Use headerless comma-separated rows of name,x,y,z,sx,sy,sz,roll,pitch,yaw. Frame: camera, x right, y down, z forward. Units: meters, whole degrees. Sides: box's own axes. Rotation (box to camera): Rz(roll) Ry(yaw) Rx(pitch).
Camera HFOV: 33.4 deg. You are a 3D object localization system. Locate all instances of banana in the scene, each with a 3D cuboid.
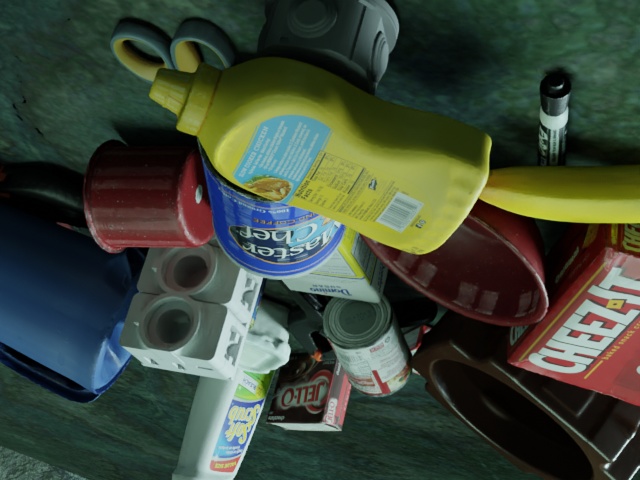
banana,0.200,-0.035,0.681,0.198,0.037,0.069,-4,157,18

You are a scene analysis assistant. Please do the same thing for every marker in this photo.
marker,0.149,-0.069,0.681,0.020,0.020,0.121,9,157,15

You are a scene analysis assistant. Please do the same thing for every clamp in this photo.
clamp,0.028,0.083,1.102,0.164,0.036,0.210,15,154,2
clamp,-0.219,-0.027,1.002,0.171,0.039,0.120,17,153,13

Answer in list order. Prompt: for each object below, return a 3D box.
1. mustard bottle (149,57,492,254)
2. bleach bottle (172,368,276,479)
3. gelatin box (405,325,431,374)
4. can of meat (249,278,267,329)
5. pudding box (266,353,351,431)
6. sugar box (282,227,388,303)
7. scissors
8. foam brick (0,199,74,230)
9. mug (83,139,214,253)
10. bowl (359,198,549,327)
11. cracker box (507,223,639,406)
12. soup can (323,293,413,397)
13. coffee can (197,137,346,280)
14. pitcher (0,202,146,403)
mustard bottle,-0.006,-0.056,0.617,0.191,0.058,0.096,20,146,-11
bleach bottle,-0.116,0.226,1.251,0.068,0.250,0.102,3,155,28
gelatin box,0.123,0.123,1.143,0.073,0.030,0.089,21,158,-10
can of meat,-0.094,0.039,1.014,0.057,0.084,0.102,31,153,-33
pudding box,-0.010,0.186,1.301,0.039,0.090,0.114,28,155,-30
sugar box,-0.006,0.001,0.910,0.093,0.048,0.176,8,163,19
scissors,-0.097,-0.101,0.773,0.096,0.016,0.202,16,158,3
foam brick,-0.300,-0.004,1.093,0.078,0.051,0.053,11,157,12
mug,-0.127,-0.036,0.869,0.082,0.093,0.117,1,-175,21
bowl,0.105,-0.006,0.780,0.162,0.055,0.162,30,158,13
cracker box,0.269,0.060,0.786,0.213,0.072,0.164,18,141,-6
soup can,0.046,0.096,1.007,0.069,0.068,0.102,6,149,21
coffee can,-0.029,-0.044,0.746,0.103,0.102,0.140,14,158,5
pitcher,-0.282,0.045,1.002,0.243,0.149,0.145,24,168,7
